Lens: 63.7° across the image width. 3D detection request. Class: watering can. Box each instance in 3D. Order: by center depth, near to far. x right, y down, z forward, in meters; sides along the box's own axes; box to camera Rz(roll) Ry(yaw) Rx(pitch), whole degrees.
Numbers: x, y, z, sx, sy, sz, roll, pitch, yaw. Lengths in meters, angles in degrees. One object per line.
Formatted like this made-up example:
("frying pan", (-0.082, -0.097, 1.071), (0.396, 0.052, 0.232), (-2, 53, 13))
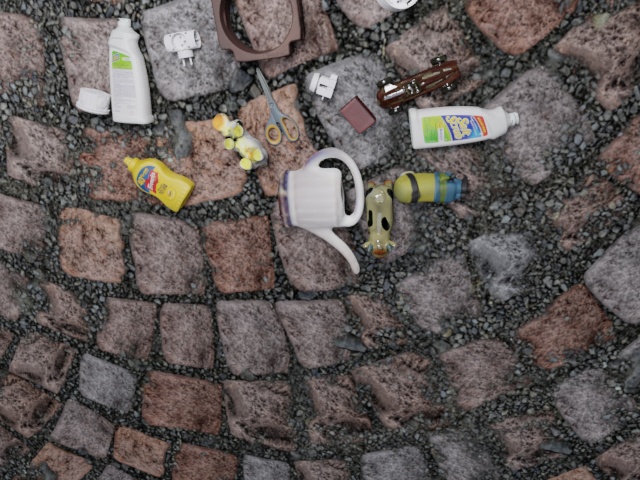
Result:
("watering can", (0.004, -0.067, 1.339), (0.224, 0.106, 0.342), (0, 110, 9))
